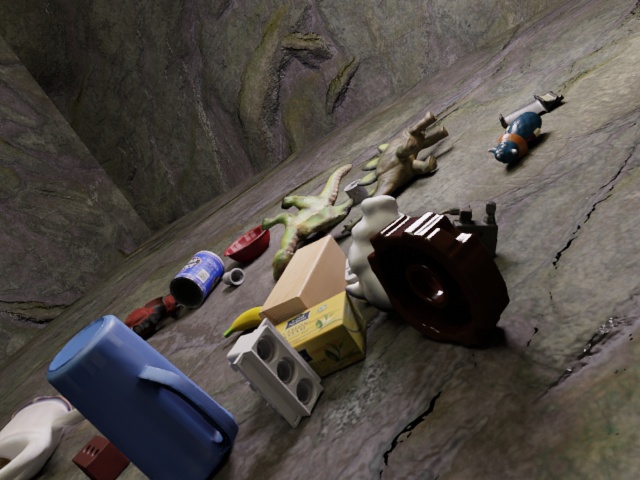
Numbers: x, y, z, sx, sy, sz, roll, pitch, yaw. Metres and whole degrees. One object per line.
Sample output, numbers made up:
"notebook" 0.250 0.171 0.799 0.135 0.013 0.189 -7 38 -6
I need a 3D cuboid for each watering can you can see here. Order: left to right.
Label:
"watering can" -0.568 0.395 1.047 0.348 0.103 0.226 -36 15 -1

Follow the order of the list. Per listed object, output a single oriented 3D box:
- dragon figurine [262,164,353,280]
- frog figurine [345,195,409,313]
"dragon figurine" 0.004 -0.066 1.302 0.415 0.120 0.243 -48 28 -18
"frog figurine" 0.108 0.019 0.749 0.137 0.156 0.125 2 25 -9
